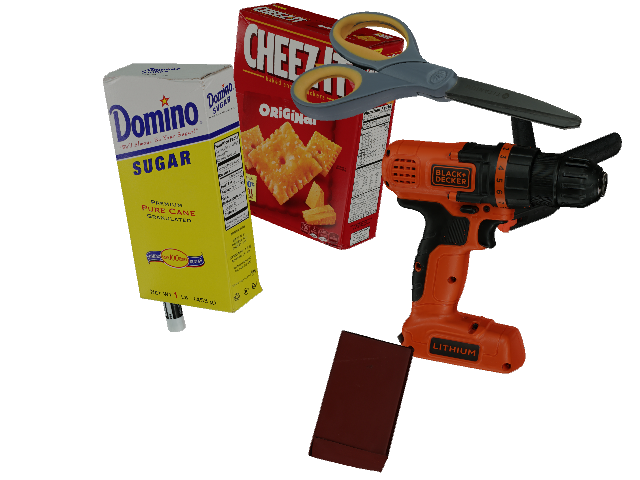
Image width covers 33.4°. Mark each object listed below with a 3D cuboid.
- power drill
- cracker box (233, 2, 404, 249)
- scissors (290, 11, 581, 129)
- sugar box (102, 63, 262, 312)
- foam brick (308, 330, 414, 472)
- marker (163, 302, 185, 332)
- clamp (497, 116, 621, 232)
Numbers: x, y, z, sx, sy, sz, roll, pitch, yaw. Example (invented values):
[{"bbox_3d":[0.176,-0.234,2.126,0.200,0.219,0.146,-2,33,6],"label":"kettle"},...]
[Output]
[{"bbox_3d":[0.138,0.011,0.884,0.185,0.188,0.057,8,15,25],"label":"power drill"},{"bbox_3d":[-0.014,-0.116,1.086,0.164,0.214,0.071,23,29,31],"label":"cracker box"},{"bbox_3d":[0.052,-0.083,0.630,0.202,0.096,0.016,45,-8,46],"label":"scissors"},{"bbox_3d":[-0.100,-0.039,0.781,0.093,0.176,0.048,6,26,31],"label":"sugar box"},{"bbox_3d":[0.027,0.108,0.714,0.051,0.078,0.053,15,-24,3],"label":"foam brick"},{"bbox_3d":[-0.162,0.038,1.119,0.020,0.121,0.020,-8,18,3],"label":"marker"},{"bbox_3d":[0.215,-0.080,1.089,0.120,0.039,0.171,29,55,30],"label":"clamp"}]
